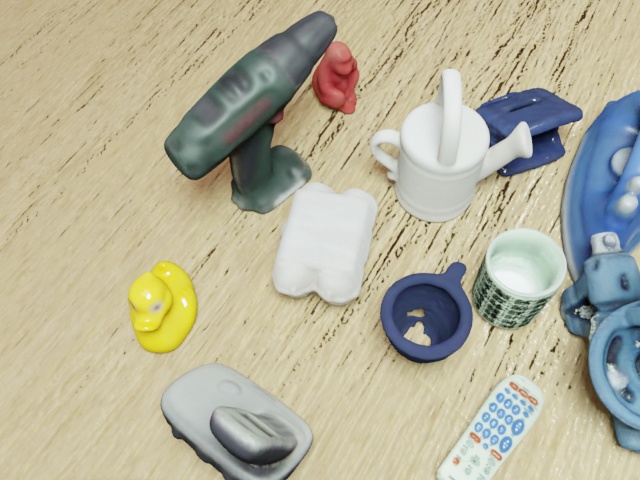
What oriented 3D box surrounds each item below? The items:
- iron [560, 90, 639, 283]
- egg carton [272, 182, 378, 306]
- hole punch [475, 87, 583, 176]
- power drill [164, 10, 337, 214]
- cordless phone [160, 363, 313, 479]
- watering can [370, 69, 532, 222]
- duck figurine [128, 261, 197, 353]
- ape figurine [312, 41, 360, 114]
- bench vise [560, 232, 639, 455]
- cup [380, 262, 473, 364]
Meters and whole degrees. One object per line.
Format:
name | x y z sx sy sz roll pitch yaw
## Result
iron | 0.357 -0.077 0.654 0.118 0.141 0.258 23 66 15
egg carton | 0.006 0.002 0.672 0.107 0.069 0.150 9 63 8
hole punch | 0.257 -0.151 0.727 0.109 0.091 0.101 -20 63 -7
power drill | -0.066 -0.131 0.667 0.230 0.208 0.075 -41 67 -17
cordless phone | -0.085 0.161 0.526 0.147 0.185 0.094 28 67 17
watering can | 0.148 -0.112 0.654 0.173 0.194 0.101 -15 62 -5
duck figurine | -0.183 0.065 0.639 0.077 0.086 0.104 1 62 4
ape figurine | 0.025 -0.229 0.781 0.076 0.092 0.078 36 70 20
bench vise | 0.294 0.079 0.530 0.121 0.220 0.207 -22 63 -8
cup | 0.115 0.083 0.608 0.091 0.095 0.118 31 68 18
